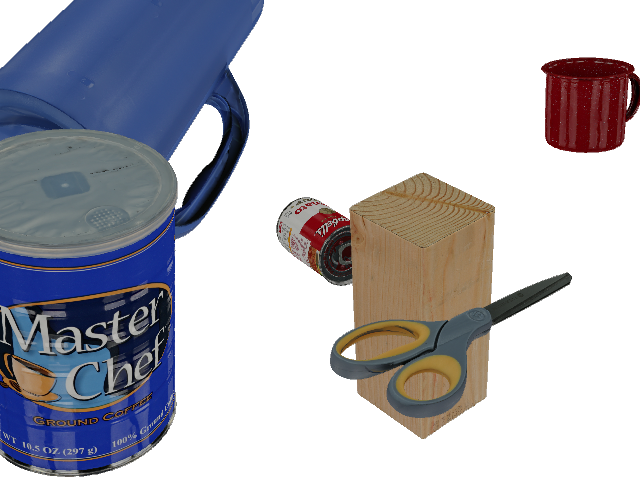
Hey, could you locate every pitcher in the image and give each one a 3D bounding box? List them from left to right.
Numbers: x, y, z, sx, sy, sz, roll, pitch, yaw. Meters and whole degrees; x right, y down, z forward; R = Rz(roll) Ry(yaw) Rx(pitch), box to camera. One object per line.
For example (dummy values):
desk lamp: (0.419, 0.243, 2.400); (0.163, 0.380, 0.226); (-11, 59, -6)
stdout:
pitcher: (-0.128, -0.121, 0.774); (0.145, 0.149, 0.242); (7, 48, 28)

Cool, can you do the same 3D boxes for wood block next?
wood block: (0.090, 0.058, 0.945); (0.090, 0.206, 0.091); (-27, 39, -31)

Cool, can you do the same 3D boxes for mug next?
mug: (0.287, -0.143, 1.115); (0.117, 0.081, 0.093); (-14, 24, -25)

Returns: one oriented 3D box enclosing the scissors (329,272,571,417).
scissors: (0.106, 0.067, 0.701); (0.201, 0.016, 0.096); (-11, 36, -20)

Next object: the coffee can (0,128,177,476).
coffee can: (-0.122, 0.030, 0.527); (0.103, 0.140, 0.103); (4, 34, -3)

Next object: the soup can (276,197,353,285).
soup can: (0.004, -0.001, 1.161); (0.068, 0.068, 0.102); (0, 20, -31)
